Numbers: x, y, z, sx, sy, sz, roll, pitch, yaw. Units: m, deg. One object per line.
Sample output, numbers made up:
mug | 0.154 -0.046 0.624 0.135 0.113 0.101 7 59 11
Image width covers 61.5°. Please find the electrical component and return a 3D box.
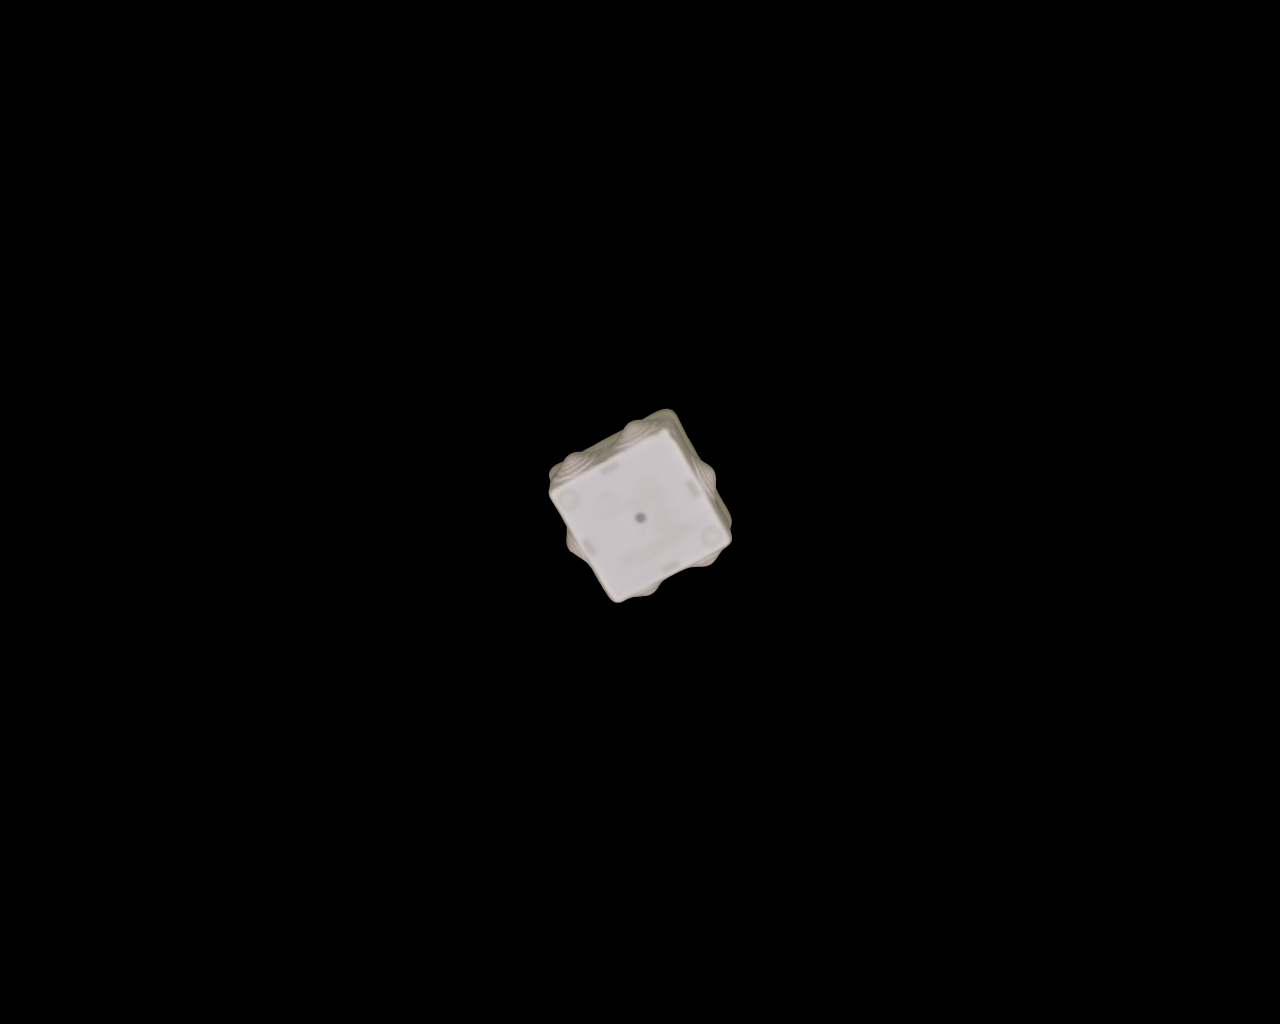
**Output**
electrical component | 0.001 -0.003 0.650 0.100 0.099 0.048 -27 14 7
